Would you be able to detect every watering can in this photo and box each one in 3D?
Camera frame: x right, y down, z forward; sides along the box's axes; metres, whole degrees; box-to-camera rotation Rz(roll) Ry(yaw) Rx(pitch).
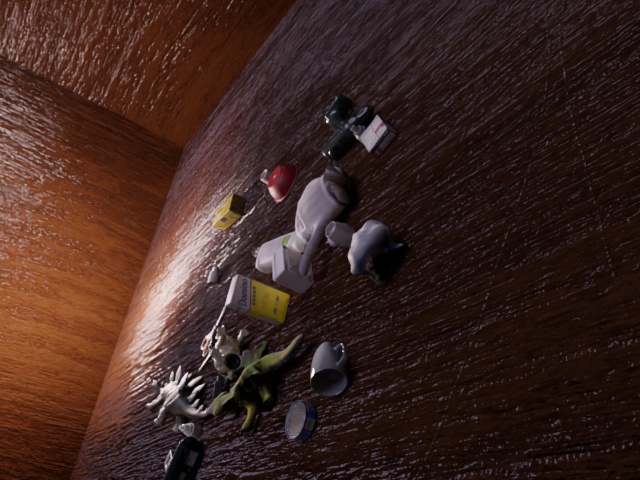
[{"bbox_3d":[0.004,-0.074,1.466,0.221,0.103,0.356,-45,31,31],"label":"watering can"}]

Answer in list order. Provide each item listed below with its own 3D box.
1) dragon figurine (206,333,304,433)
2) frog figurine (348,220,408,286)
[{"bbox_3d":[-0.178,0.360,1.425,0.408,0.121,0.246,-49,20,9],"label":"dragon figurine"},{"bbox_3d":[0.107,0.014,1.191,0.162,0.123,0.135,46,128,51],"label":"frog figurine"}]
